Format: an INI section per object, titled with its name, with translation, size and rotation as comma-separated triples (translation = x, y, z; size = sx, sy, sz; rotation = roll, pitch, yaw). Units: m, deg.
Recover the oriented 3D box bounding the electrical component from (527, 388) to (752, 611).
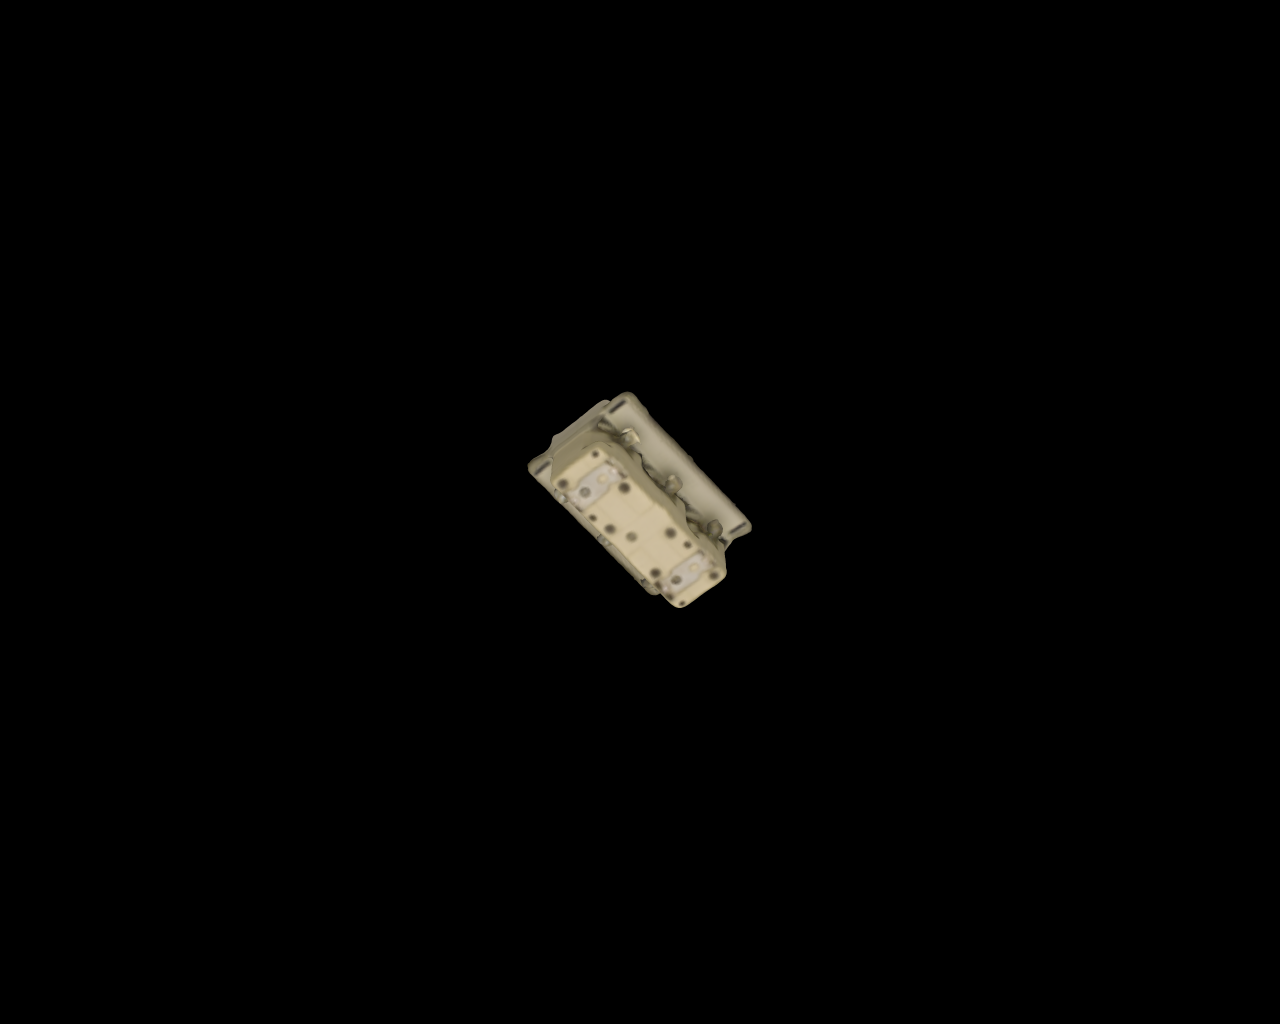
[electrical component]
translation = 0.001, -0.003, 0.650
size = 0.078, 0.121, 0.063
rotation = -36, 24, 18
